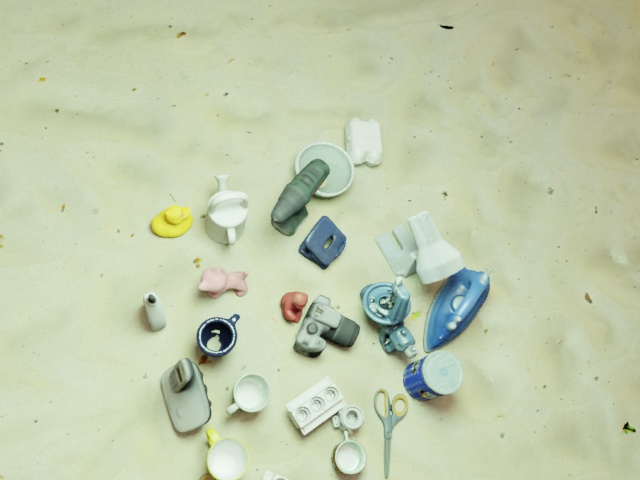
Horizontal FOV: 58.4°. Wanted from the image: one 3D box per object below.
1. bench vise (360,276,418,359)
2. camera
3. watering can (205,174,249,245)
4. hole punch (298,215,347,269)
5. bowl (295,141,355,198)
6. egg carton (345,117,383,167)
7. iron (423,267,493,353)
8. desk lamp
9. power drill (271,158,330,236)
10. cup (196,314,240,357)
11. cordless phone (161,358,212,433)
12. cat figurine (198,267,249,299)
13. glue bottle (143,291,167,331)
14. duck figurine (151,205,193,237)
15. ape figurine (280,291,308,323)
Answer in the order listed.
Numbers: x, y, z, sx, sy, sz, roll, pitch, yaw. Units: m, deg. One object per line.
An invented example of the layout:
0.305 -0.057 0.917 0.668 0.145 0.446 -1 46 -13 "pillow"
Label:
0.193 0.175 1.391 0.207 0.219 0.122 46 65 7 "bench vise"
0.023 0.221 1.395 0.137 0.100 0.143 26 65 -3 "camera"
-0.230 -0.077 1.401 0.101 0.194 0.173 -30 78 -22 "watering can"
0.014 0.005 1.486 0.101 0.091 0.109 35 65 2 "hole punch"
0.007 -0.182 1.569 0.167 0.074 0.167 5 67 -12 "bowl"
0.125 -0.282 1.642 0.107 0.069 0.150 1 68 -14 "egg carton"
0.361 0.176 1.476 0.118 0.141 0.259 37 65 3 "iron"
0.256 0.027 1.470 0.118 0.213 0.203 -26 77 -22 "desk lamp"
-0.062 -0.093 1.442 0.075 0.208 0.230 34 65 2 "power drill"
-0.233 0.224 1.333 0.091 0.095 0.118 41 65 5 "cup"
-0.284 0.329 1.228 0.094 0.185 0.147 -19 74 -20 "cordless phone"
-0.232 0.095 1.373 0.128 0.117 0.067 -8 70 -17 "cat figurine"
-0.374 0.149 1.285 0.037 0.173 0.078 -23 75 -21 "glue bottle"
-0.366 -0.055 1.417 0.105 0.086 0.077 -18 74 -20 "duck figurine"
-0.058 0.155 1.406 0.078 0.092 0.076 -33 79 -23 "ape figurine"
